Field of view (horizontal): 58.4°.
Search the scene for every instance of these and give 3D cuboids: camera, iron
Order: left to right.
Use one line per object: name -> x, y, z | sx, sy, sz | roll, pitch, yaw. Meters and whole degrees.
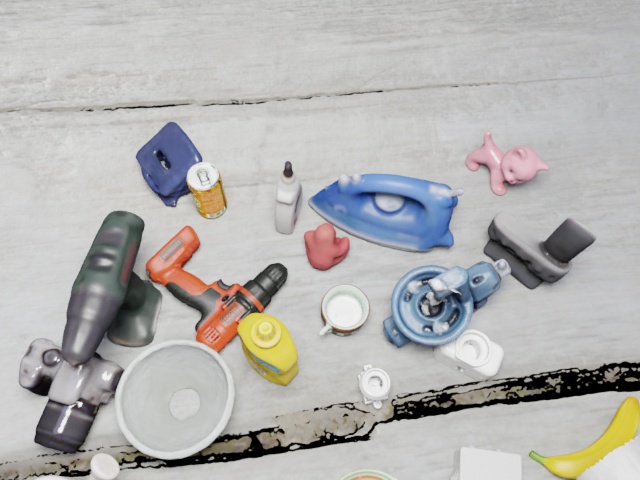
camera -> -0.367, 0.223, 0.818 | 0.143, 0.101, 0.137 | 15, 66, 4
iron -> 0.108, -0.069, 0.948 | 0.258, 0.141, 0.118 | 10, 66, 1

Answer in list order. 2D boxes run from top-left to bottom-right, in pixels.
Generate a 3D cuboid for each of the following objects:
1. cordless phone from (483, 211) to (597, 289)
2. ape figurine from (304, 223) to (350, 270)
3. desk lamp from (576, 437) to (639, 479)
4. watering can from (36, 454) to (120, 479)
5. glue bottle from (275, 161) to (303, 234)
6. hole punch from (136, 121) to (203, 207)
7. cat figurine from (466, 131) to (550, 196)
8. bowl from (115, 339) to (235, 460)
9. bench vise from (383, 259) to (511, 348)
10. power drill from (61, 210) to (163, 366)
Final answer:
cordless phone -> 0.351, -0.011, 0.912 | 0.147, 0.185, 0.094 | 36, 70, 12
ape figurine -> 0.009, 0.003, 0.938 | 0.077, 0.092, 0.076 | 29, 68, 10
desk lamp -> 0.411, 0.362, 0.736 | 0.118, 0.213, 0.203 | -23, 69, -12
watering can -> -0.333, 0.341, 0.717 | 0.101, 0.194, 0.173 | 24, 67, 8
glue bottle -> -0.051, -0.077, 0.926 | 0.037, 0.173, 0.078 | 11, 66, 2
hole punch -> -0.257, -0.130, 0.984 | 0.101, 0.091, 0.108 | -34, 72, -16
cat figurine -> 0.330, -0.141, 1.004 | 0.067, 0.118, 0.127 | -39, 73, -17
bowl -> -0.205, 0.234, 0.836 | 0.167, 0.075, 0.167 | 1, 66, -2
bench vise -> 0.192, 0.066, 0.851 | 0.121, 0.220, 0.208 | 42, 71, 15
power drill -> -0.292, 0.085, 0.824 | 0.075, 0.208, 0.229 | 5, 66, 0
